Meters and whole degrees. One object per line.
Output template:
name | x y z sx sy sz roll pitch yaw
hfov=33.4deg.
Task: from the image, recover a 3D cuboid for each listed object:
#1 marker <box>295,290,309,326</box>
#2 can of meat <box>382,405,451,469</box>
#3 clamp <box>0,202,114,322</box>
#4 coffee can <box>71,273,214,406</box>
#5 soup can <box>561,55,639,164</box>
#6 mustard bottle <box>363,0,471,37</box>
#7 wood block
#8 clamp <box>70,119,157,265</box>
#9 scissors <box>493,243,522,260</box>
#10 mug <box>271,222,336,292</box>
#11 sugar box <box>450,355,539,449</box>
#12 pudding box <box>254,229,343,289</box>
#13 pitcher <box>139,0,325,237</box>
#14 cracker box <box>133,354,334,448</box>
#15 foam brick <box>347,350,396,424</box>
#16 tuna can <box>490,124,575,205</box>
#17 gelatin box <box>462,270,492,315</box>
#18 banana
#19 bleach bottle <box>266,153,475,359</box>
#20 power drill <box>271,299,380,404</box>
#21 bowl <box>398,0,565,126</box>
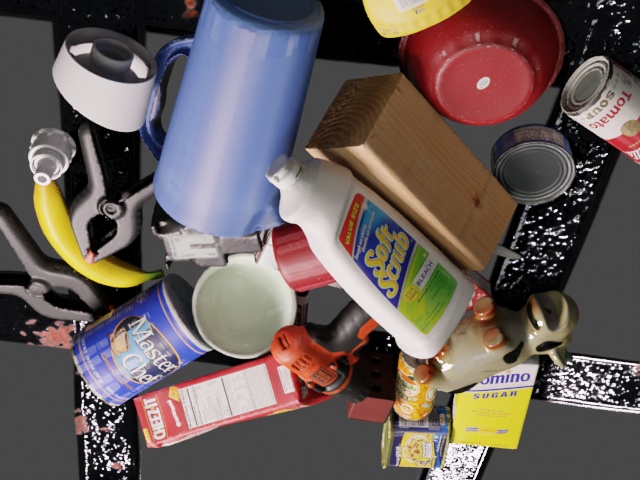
marker | -0.024 0.085 1.300 0.020 0.020 0.121 5 135 -1
can of meat | 0.129 0.265 1.440 0.084 0.057 0.102 3 135 -1
clamp | -0.344 0.050 1.272 0.165 0.036 0.209 -33 127 31
coffee can | -0.207 0.118 1.263 0.140 0.103 0.102 -32 127 11
soup can | 0.294 -0.127 1.038 0.102 0.068 0.069 29 129 -21
mustard bottle | 0.053 -0.269 0.920 0.096 0.058 0.191 -19 130 23
wood block | 0.096 -0.064 1.075 0.206 0.090 0.090 43 156 -32
clamp | -0.231 -0.051 1.153 0.120 0.039 0.172 32 115 -12
scissors | 0.130 0.004 1.193 0.201 0.016 0.096 35 100 -27
mug | -0.003 -0.005 1.122 0.082 0.093 0.117 -17 96 18
sugar box | 0.222 0.200 1.378 0.093 0.048 0.176 4 136 3
pudding box | -0.008 0.002 1.204 0.113 0.039 0.090 15 131 -15
pitcher | -0.085 -0.136 1.024 0.149 0.145 0.243 4 132 -18
cracker box | -0.093 0.189 1.312 0.214 0.072 0.164 -19 172 20
foam brick | 0.065 0.185 1.352 0.053 0.078 0.051 9 134 -8
tuna can | 0.221 -0.079 1.113 0.086 0.033 0.086 2 134 2
gelatin box | 0.146 0.062 1.258 0.073 0.030 0.089 36 126 -28
banana | -0.269 0.001 1.225 0.069 0.037 0.197 -42 126 6
bleach bottle | 0.040 0.009 1.039 0.250 0.102 0.068 40 168 -28
power drill | 0.058 0.104 1.200 0.188 0.057 0.184 -40 143 9
bowl | 0.155 -0.164 1.020 0.162 0.055 0.162 2 134 2
